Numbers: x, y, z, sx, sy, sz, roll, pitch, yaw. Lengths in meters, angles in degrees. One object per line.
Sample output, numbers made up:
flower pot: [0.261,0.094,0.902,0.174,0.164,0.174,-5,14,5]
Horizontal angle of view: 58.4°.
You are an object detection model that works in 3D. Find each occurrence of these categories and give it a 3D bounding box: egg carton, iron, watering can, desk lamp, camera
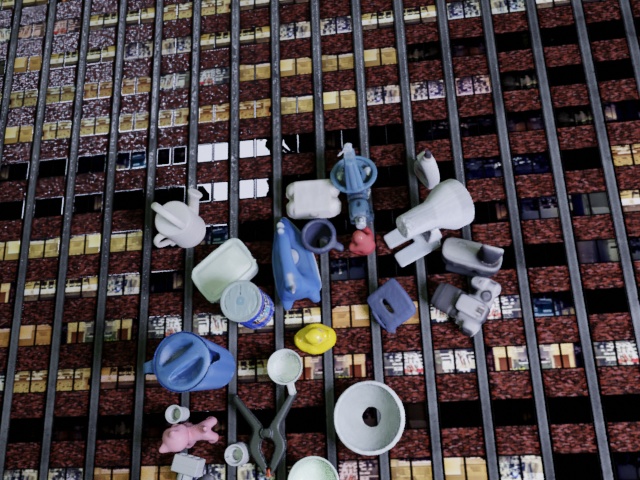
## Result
egg carton: [-0.017,-0.108,1.534,0.150,0.069,0.107,-5,73,7]
iron: [-0.080,0.040,1.463,0.118,0.141,0.258,-16,72,4]
watering can: [-0.378,-0.059,1.509,0.100,0.194,0.173,15,77,13]
desk lamp: [0.262,-0.040,1.397,0.203,0.214,0.118,-30,72,-1]
camera: [0.348,0.143,1.390,0.136,0.101,0.143,28,80,15]

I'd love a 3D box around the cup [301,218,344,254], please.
cup: [0.014,0.005,1.483,0.117,0.095,0.092,27,80,15]

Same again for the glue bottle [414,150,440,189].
glue bottle: [0.272,-0.191,1.460,0.037,0.173,0.078,-38,72,-3]

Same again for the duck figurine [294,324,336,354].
duck figurine: [-0.016,0.243,1.424,0.104,0.086,0.077,-6,73,7]

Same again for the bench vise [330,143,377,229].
bench vise: [0.099,-0.143,1.448,0.121,0.220,0.207,-26,72,1]

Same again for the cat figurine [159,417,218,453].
cat figurine: [-0.323,0.473,1.387,0.127,0.118,0.067,-17,72,4]

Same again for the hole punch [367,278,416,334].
hole punch: [0.176,0.164,1.415,0.101,0.091,0.108,-36,72,-2]

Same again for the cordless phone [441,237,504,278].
cordless phone: [0.369,0.027,1.376,0.147,0.185,0.094,12,76,12]

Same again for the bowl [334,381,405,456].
bowl: [0.118,0.422,1.358,0.167,0.075,0.167,-2,74,8]

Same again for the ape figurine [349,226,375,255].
ape figurine: [0.105,0.000,1.473,0.078,0.092,0.076,-36,72,-2]

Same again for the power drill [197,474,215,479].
power drill: [-0.298,0.608,1.297,0.230,0.208,0.075,-45,72,-5]
